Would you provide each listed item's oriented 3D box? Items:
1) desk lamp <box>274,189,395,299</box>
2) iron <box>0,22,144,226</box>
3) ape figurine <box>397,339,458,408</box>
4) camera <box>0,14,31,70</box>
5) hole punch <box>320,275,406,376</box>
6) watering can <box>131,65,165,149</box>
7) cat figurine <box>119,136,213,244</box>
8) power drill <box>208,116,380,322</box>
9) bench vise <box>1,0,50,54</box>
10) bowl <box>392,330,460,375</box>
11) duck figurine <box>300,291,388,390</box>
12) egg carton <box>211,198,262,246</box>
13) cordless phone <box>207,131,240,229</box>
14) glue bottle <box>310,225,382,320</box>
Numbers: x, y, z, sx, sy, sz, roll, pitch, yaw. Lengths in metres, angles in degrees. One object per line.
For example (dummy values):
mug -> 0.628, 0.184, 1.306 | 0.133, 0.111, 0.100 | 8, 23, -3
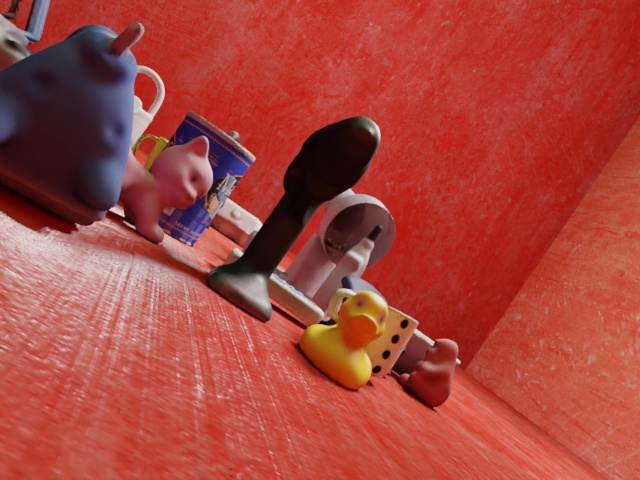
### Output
desk lamp -> 0.009, 0.003, 0.971 | 0.118, 0.213, 0.202 | 35, -1, -29
iron -> -0.206, -0.113, 0.447 | 0.119, 0.141, 0.257 | 36, -1, -36
ape figurine -> 0.157, 0.177, 0.792 | 0.076, 0.092, 0.078 | 34, -1, 30
camera -> -0.344, -0.181, 0.621 | 0.143, 0.101, 0.137 | 35, -1, -3
hole punch -> 0.065, 0.113, 0.761 | 0.109, 0.091, 0.100 | 36, -1, -41
watering can -> -0.380, -0.253, 1.132 | 0.101, 0.194, 0.172 | 36, -1, -44
cat figurine -> -0.164, -0.066, 0.580 | 0.067, 0.118, 0.128 | 34, -1, 46
power drill -> -0.026, -0.025, 0.591 | 0.076, 0.208, 0.229 | 35, -1, -10
bench vise -> -0.501, -0.356, 0.978 | 0.121, 0.219, 0.208 | 34, -1, 42
bowl -> 0.134, 0.174, 0.913 | 0.167, 0.075, 0.167 | 35, -1, 1
duck figurine -> 0.032, 0.089, 0.560 | 0.077, 0.086, 0.104 | 35, -1, -1
egg carton -> -0.192, -0.044, 1.244 | 0.150, 0.069, 0.107 | 35, -1, -10
cordless phone -> -0.204, -0.126, 1.063 | 0.094, 0.185, 0.147 | 36, -1, -35
glue bottle -> 0.042, 0.049, 0.866 | 0.037, 0.173, 0.078 | 35, -1, 14
